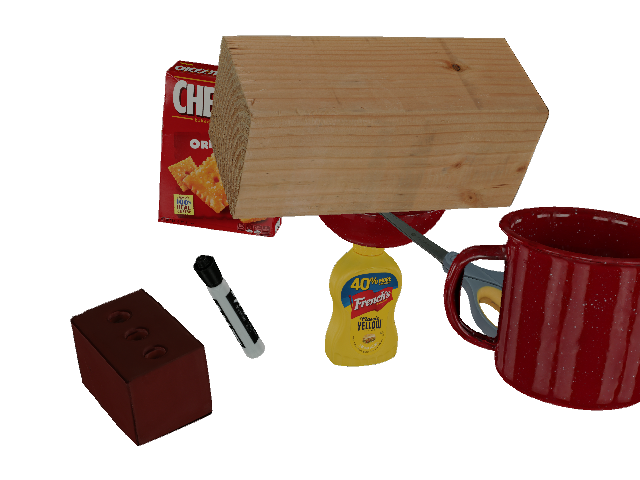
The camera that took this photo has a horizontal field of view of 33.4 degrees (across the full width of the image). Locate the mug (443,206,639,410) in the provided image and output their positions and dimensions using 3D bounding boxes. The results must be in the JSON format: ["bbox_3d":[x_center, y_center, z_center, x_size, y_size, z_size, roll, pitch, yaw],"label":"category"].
[{"bbox_3d":[0.121,0.033,0.544,0.117,0.081,0.093,5,17,2],"label":"mug"}]

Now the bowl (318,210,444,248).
[{"bbox_3d":[0.058,-0.037,1.090,0.162,0.055,0.162,3,27,-2],"label":"bowl"}]

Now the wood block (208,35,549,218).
[{"bbox_3d":[0.036,-0.080,0.732,0.205,0.091,0.090,-3,-44,-18],"label":"wood block"}]

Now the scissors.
[{"bbox_3d":[0.130,0.021,0.870,0.096,0.016,0.202,-10,41,-25],"label":"scissors"}]

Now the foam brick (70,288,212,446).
[{"bbox_3d":[-0.109,0.076,0.645,0.052,0.051,0.078,-22,38,-30],"label":"foam brick"}]

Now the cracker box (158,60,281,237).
[{"bbox_3d":[-0.128,-0.120,1.430,0.164,0.214,0.072,9,23,6],"label":"cracker box"}]

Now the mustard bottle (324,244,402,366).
[{"bbox_3d":[0.059,0.069,1.397,0.096,0.192,0.058,-4,24,-16],"label":"mustard bottle"}]

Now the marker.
[{"bbox_3d":[-0.079,0.057,0.921,0.020,0.020,0.121,0,-44,28],"label":"marker"}]
